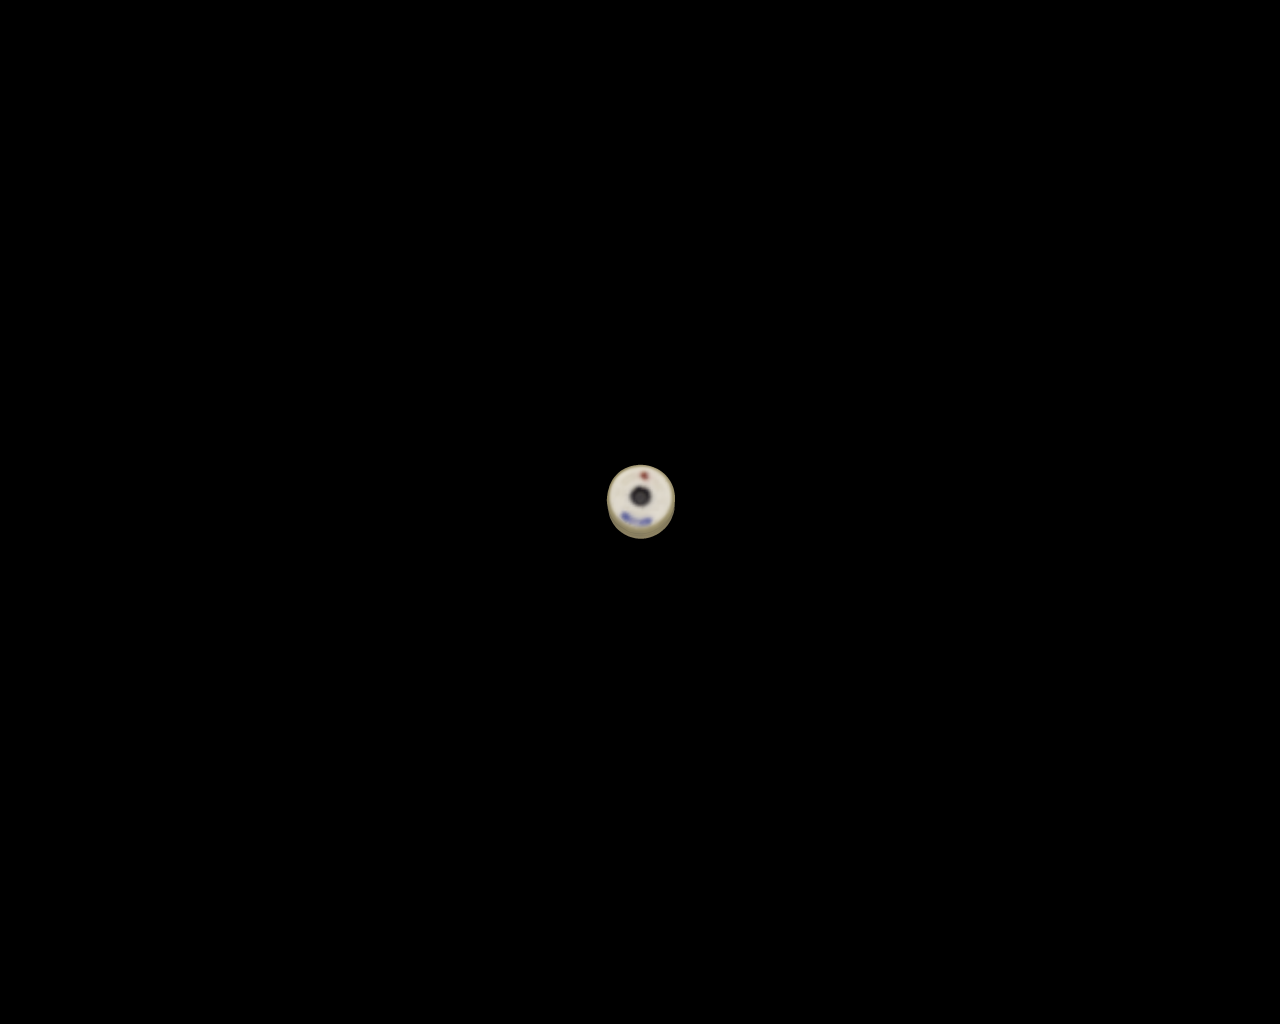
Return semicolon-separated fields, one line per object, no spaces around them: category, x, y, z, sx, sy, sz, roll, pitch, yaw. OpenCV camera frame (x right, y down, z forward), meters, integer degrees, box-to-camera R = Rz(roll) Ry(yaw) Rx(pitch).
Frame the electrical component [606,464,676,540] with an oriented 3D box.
electrical component;0.001;-0.003;0.650;0.040;0.040;0.078;0;-12;0
